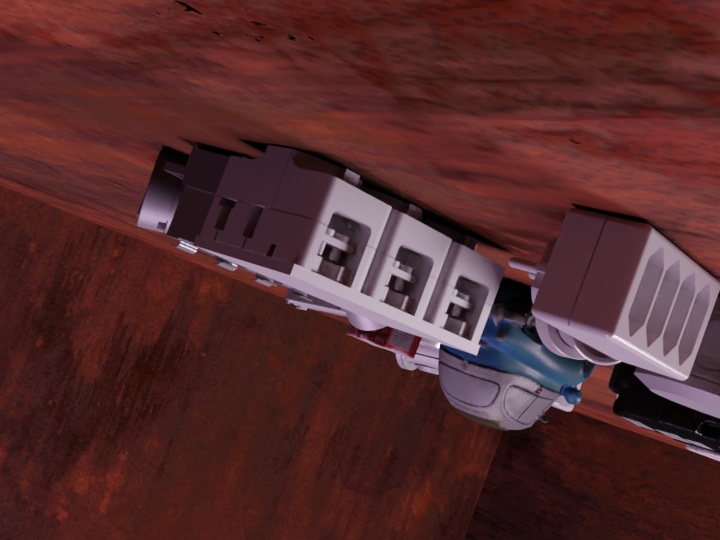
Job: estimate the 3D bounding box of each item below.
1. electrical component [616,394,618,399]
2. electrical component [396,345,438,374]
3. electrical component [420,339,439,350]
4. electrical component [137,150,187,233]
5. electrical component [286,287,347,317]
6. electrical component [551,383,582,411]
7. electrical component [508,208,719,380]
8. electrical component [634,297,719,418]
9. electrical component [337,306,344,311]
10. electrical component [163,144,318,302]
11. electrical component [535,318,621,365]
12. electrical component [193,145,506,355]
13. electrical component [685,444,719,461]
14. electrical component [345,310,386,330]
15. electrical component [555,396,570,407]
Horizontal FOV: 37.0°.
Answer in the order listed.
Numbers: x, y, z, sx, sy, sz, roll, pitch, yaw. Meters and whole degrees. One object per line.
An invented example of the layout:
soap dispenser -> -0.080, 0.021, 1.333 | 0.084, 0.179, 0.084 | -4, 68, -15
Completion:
electrical component -> 0.257, 0.101, 0.918 | 0.065, 0.044, 0.044 | 14, 173, 22
electrical component -> 0.067, 0.054, 0.962 | 0.051, 0.080, 0.080 | 12, 173, 23
electrical component -> 0.058, 0.033, 0.894 | 0.078, 0.057, 0.058 | 19, 175, 17
electrical component -> -0.124, -0.050, 0.746 | 0.047, 0.055, 0.055 | 18, 176, -10
electrical component -> -0.010, 0.012, 0.958 | 0.096, 0.061, 0.061 | 12, 175, 8
electrical component -> 0.184, 0.103, 1.130 | 0.096, 0.061, 0.061 | 16, 173, 41
electrical component -> 0.100, 0.007, 0.463 | 0.076, 0.047, 0.083 | 17, 175, 41
electrical component -> 0.181, 0.045, 0.529 | 0.080, 0.051, 0.080 | 21, 175, 2
electrical component -> -0.021, -0.002, 0.826 | 0.057, 0.058, 0.078 | 24, 175, -9
electrical component -> -0.063, -0.026, 0.686 | 0.079, 0.063, 0.121 | 17, 174, 35
electrical component -> 0.129, 0.029, 0.611 | 0.045, 0.045, 0.055 | 22, 176, -12
electrical component -> -0.001, -0.011, 0.599 | 0.150, 0.061, 0.089 | 25, 174, -42
electrical component -> 0.316, 0.133, 0.902 | 0.054, 0.059, 0.095 | 20, 175, 5
electrical component -> 0.000, 0.000, 0.762 | 0.043, 0.043, 0.081 | 17, 144, 37
electrical component -> 0.146, 0.075, 0.943 | 0.099, 0.064, 0.099 | 20, 176, 2
